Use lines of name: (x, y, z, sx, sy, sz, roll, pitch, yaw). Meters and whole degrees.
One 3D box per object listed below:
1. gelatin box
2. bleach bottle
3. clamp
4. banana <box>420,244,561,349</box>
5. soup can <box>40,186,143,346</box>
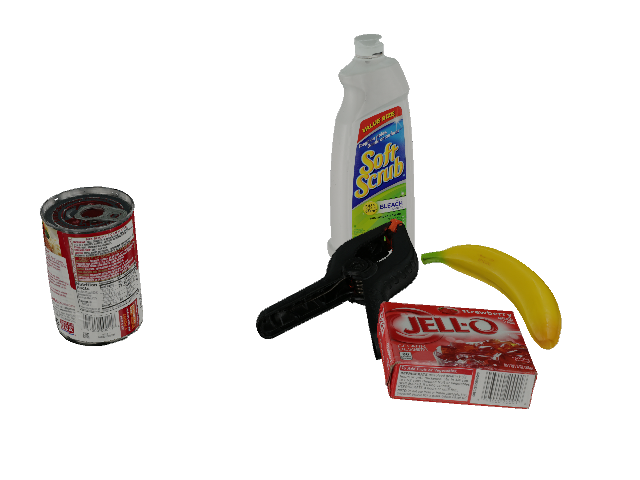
gelatin box: (0.082, 0.069, 0.662, 0.089, 0.030, 0.073, 5, 26, -5)
bleach bottle: (0.051, -0.100, 1.183, 0.102, 0.251, 0.068, -10, 24, -13)
clamp: (0.040, 0.040, 0.893, 0.120, 0.039, 0.171, 19, 45, 32)
banana: (0.185, 0.048, 1.064, 0.069, 0.037, 0.198, -34, 37, -16)
soup can: (-0.170, 0.020, 0.802, 0.068, 0.102, 0.068, 0, 29, 0)
